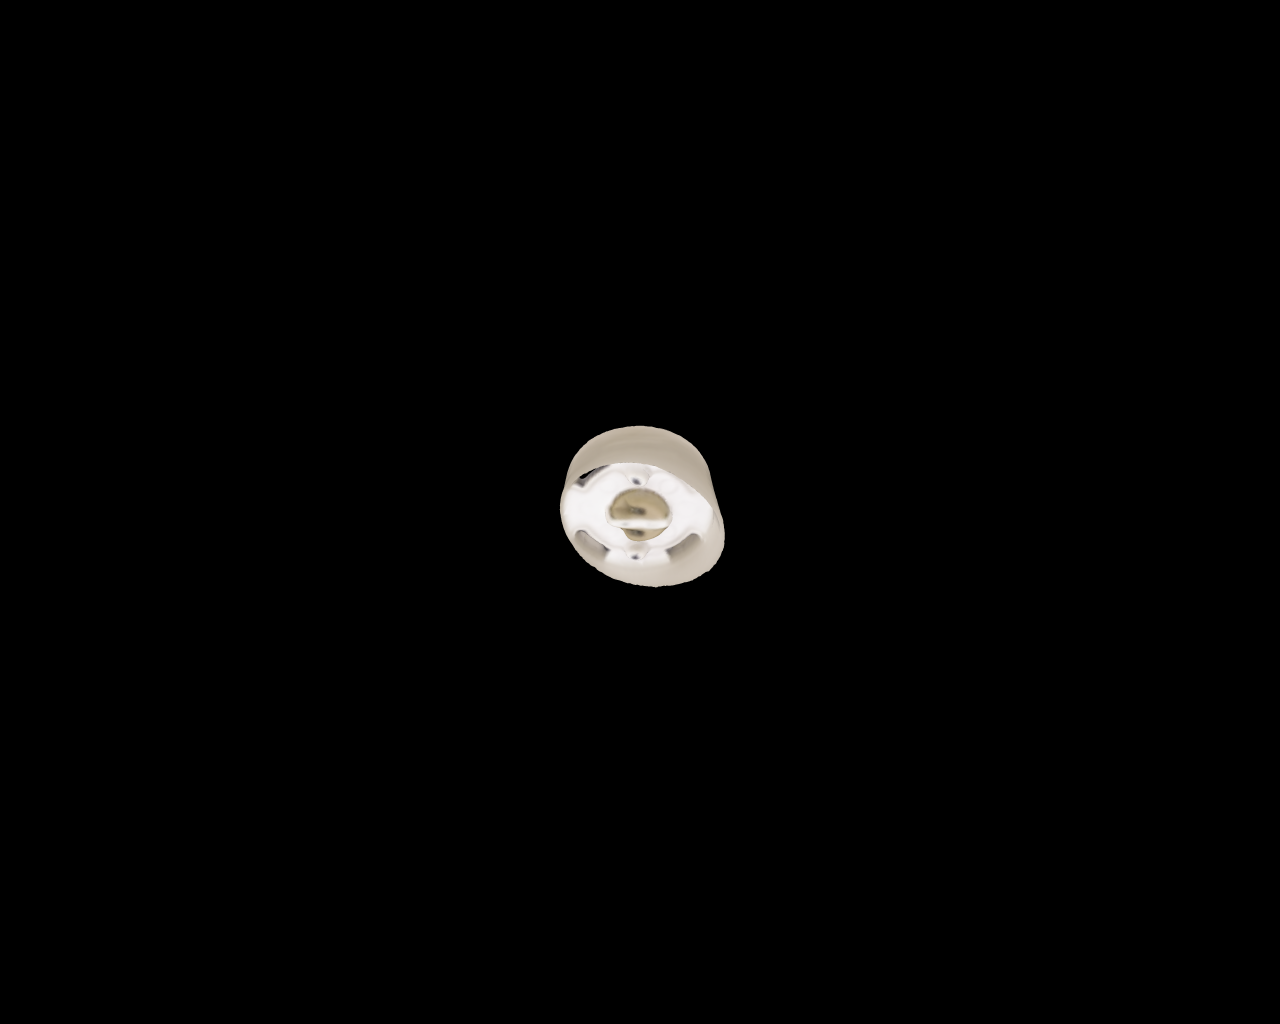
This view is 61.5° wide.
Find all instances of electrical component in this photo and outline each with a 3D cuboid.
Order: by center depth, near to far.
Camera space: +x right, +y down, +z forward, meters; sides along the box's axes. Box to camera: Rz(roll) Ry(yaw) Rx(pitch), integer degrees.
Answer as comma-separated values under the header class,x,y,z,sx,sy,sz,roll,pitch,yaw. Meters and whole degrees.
class,x,y,z,sx,sy,sz,roll,pitch,yaw
electrical component,0.001,-0.003,0.650,0.099,0.099,0.064,0,40,0
